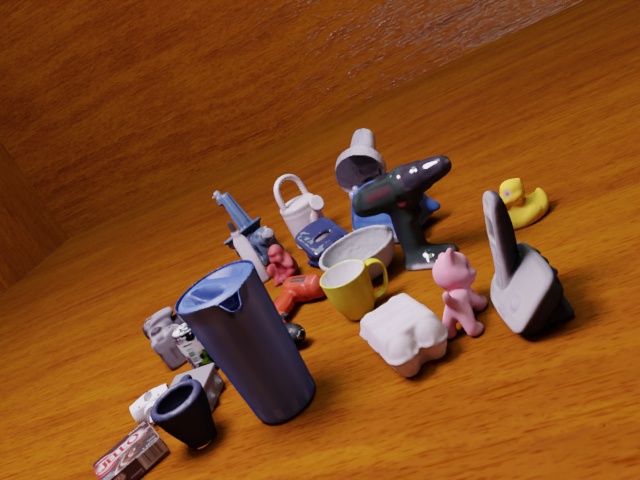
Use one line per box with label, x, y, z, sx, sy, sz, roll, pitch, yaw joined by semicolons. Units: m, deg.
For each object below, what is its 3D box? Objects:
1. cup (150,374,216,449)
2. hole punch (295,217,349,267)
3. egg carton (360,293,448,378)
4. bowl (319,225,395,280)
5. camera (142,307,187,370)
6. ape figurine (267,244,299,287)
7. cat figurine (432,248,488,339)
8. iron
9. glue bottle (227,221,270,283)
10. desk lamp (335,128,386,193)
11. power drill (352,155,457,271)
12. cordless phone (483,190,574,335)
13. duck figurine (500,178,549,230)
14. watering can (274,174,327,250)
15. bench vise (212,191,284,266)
cup;-0.212;0.285;0.940;0.091;0.095;0.117;-24;20;9
hole punch;0.012;0.005;1.340;0.109;0.091;0.100;-36;22;-21
egg carton;0.128;0.144;0.884;0.107;0.069;0.150;-32;20;-10
bowl;0.087;0.042;1.179;0.167;0.075;0.167;-24;20;10
camera;-0.314;0.196;1.277;0.137;0.101;0.142;-34;21;-16
ape figurine;-0.094;0.053;1.357;0.077;0.092;0.076;-2;32;49
cat figurine;0.208;0.071;0.888;0.067;0.118;0.128;-16;23;28
iron;0.137;-0.079;1.309;0.257;0.142;0.119;-2;32;50
glue bottle;-0.184;0.027;1.416;0.037;0.173;0.078;-32;21;-12
desk lamp;0.129;-0.159;1.410;0.117;0.214;0.203;-19;22;23
power drill;0.178;-0.048;1.085;0.228;0.209;0.076;-9;27;41
cordless phone;0.273;0.028;0.810;0.094;0.185;0.147;-26;20;5
duck figurine;0.375;-0.077;1.083;0.104;0.086;0.077;-28;20;0
watering can;-0.047;-0.082;1.477;0.172;0.194;0.101;-13;25;35
bench vise;-0.191;-0.044;1.530;0.206;0.220;0.122;-11;26;39
